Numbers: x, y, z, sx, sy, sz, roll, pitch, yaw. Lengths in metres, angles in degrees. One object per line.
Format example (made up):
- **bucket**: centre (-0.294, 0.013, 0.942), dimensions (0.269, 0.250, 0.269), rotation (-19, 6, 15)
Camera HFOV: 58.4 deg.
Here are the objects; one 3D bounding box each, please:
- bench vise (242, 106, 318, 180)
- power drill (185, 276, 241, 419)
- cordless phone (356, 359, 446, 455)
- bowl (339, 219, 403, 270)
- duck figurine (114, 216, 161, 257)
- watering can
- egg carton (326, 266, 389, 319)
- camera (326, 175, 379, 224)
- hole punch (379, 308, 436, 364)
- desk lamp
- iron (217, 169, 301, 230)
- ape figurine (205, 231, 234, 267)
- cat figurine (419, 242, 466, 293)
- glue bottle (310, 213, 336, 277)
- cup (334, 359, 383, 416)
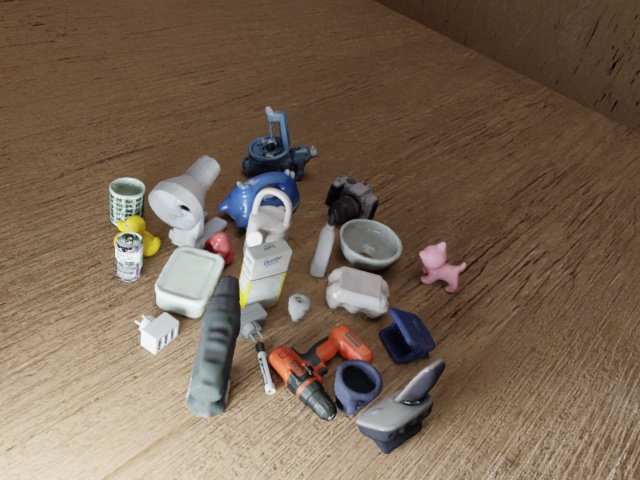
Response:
- **bench vise**: centre (-0.109, -0.282, 1.630), dimensions (0.208, 0.220, 0.121), rotation (-13, 47, -32)
- **power drill**: centre (-0.188, 0.207, 1.023), dimensions (0.076, 0.208, 0.229), rotation (10, 39, -8)
- **cordless phone**: centre (0.155, 0.295, 1.062), dimensions (0.148, 0.185, 0.094), rotation (-24, 54, -39)
- **bowl**: centre (0.121, 0.024, 1.463), dimensions (0.167, 0.075, 0.167), rotation (10, 39, -8)
- **duck figurine**: centre (-0.415, -0.015, 1.304), dimensions (0.104, 0.086, 0.077), rotation (15, 39, -3)
- **watering can**: centre (-0.119, -0.033, 1.348), dimensions (0.101, 0.194, 0.172), rotation (9, 39, -9)
- **egg carton**: centre (0.088, 0.122, 1.337), dimensions (0.150, 0.069, 0.107), rotation (14, 39, -3)
- **camera**: centre (0.074, -0.110, 1.587), dimensions (0.143, 0.101, 0.137), rotation (35, 42, 21)
- **hole punch**: centre (0.198, 0.203, 1.263), dimensions (0.101, 0.091, 0.108), rotation (-5, 43, -25)
- **desk lamp**: centre (-0.297, -0.079, 1.323), dimensions (0.118, 0.213, 0.203), rotation (24, 39, 9)
- **iron**: centre (-0.134, -0.124, 1.495), dimensions (0.118, 0.141, 0.259), rotation (40, 44, 26)
- **ape figurine**: centre (-0.234, 0.017, 1.328), dimensions (0.076, 0.092, 0.077), rotation (5, 40, -15)
- **cat figurine**: centre (0.307, 0.060, 1.454), dimensions (0.127, 0.118, 0.067), rotation (19, 39, 3)
- **glue bottle**: centre (0.013, 0.005, 1.368), dimensions (0.037, 0.173, 0.078), rotation (12, 39, -6)
- **cup**: centre (0.063, 0.301, 1.093), dimensions (0.091, 0.095, 0.118), rotation (19, 39, 2)
